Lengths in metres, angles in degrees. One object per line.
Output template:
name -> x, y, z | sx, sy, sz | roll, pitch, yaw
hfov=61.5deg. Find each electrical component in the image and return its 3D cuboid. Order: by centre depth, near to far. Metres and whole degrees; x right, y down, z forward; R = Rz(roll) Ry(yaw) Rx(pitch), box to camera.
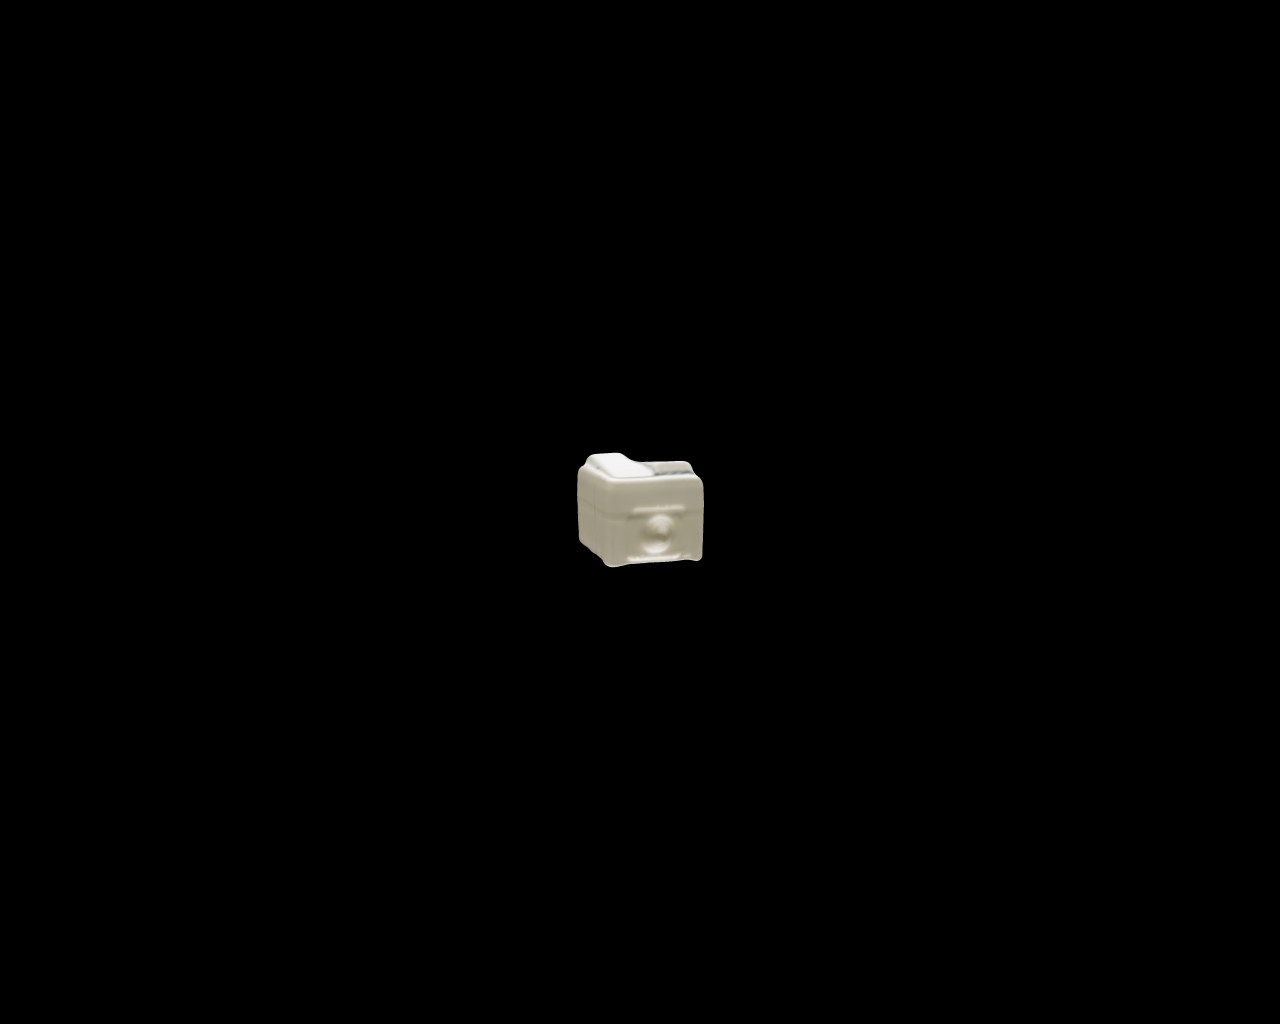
electrical component -> 0.001, -0.003, 0.650 | 0.062, 0.061, 0.096 | -3, 10, -15
